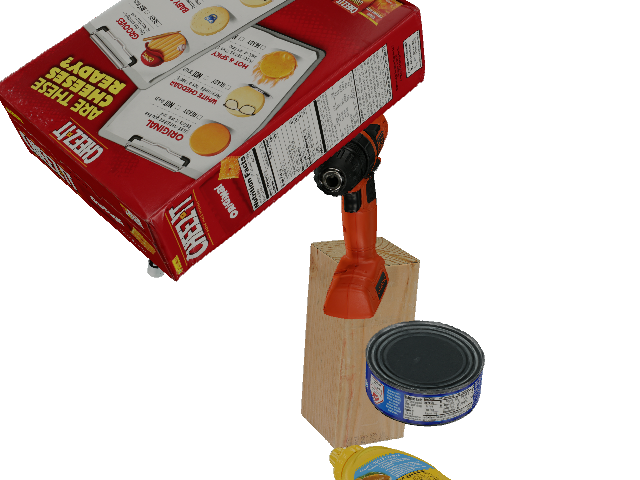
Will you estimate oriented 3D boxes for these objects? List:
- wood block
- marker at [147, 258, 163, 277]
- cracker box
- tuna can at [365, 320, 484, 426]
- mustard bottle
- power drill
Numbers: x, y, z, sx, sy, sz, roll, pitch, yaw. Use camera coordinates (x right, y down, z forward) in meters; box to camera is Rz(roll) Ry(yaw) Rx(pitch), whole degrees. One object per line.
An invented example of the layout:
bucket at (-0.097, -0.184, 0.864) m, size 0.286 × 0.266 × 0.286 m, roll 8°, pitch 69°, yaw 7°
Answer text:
wood block at (0.041, 0.109, 1.163) m, size 0.090 × 0.206 × 0.091 m, roll -5°, pitch 20°, yaw -25°
marker at (-0.177, -0.007, 1.178) m, size 0.020 × 0.121 × 0.020 m, roll 8°, pitch 42°, yaw -8°
cracker box at (-0.065, -0.097, 0.669) m, size 0.164 × 0.213 × 0.072 m, roll 38°, pitch -22°, yaw 32°
tuna can at (0.075, 0.096, 0.775) m, size 0.086 × 0.034 × 0.086 m, roll 0°, pitch 31°, yaw 0°
mustard bottle at (0.074, 0.234, 0.969) m, size 0.096 × 0.058 × 0.192 m, roll -16°, pitch 25°, yaw -35°
power drill at (0.032, -0.023, 1.030) m, size 0.057 × 0.188 × 0.184 m, roll 5°, pitch 23°, yaw 13°
